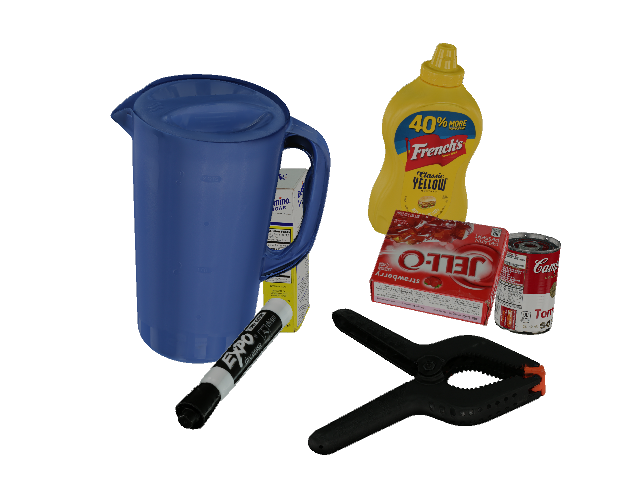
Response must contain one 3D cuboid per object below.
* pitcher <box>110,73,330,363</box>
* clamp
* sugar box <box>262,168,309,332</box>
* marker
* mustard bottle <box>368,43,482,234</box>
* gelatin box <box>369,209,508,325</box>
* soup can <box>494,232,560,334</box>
[{"bbox_3d":[-0.093,-0.013,0.944,0.144,0.243,0.149,-20,41,-37],"label":"pitcher"},{"bbox_3d":[0.092,0.132,0.954,0.210,0.036,0.164,4,45,17],"label":"clamp"},{"bbox_3d":[-0.041,0.011,1.248,0.048,0.176,0.093,0,17,9],"label":"sugar box"},{"bbox_3d":[-0.050,0.072,0.632,0.020,0.020,0.121,0,28,27],"label":"marker"},{"bbox_3d":[0.106,-0.096,1.031,0.096,0.192,0.058,3,28,-9],"label":"mustard bottle"},{"bbox_3d":[0.088,0.018,0.787,0.089,0.073,0.030,11,-40,15],"label":"gelatin box"},{"bbox_3d":[0.237,0.049,1.226,0.068,0.102,0.068,2,18,-1],"label":"soup can"}]
